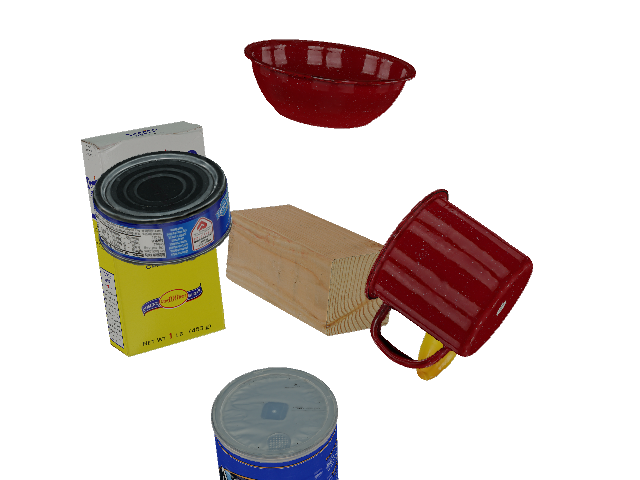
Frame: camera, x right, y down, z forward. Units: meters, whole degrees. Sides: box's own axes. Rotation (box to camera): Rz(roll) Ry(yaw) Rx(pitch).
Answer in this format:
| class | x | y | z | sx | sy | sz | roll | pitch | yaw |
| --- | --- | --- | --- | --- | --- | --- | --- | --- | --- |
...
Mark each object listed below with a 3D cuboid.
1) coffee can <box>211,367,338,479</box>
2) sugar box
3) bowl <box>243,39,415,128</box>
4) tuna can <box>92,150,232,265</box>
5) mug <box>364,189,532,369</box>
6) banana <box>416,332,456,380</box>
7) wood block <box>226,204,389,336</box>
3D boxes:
| class | x | y | z | sx | sy | sz | roll | pitch | yaw |
| --- | --- | --- | --- | --- | --- | --- | --- | --- | --- |
| coffee can | -0.035 | 0.192 | 0.900 | 0.103 | 0.140 | 0.103 | -1 | 36 | 1 |
| sugar box | -0.135 | -0.003 | 0.873 | 0.093 | 0.176 | 0.048 | -15 | 21 | -30 |
| bowl | 0.006 | -0.144 | 1.001 | 0.162 | 0.055 | 0.162 | 7 | 22 | -3 |
| tuna can | -0.100 | -0.022 | 0.673 | 0.086 | 0.034 | 0.086 | -2 | 35 | 1 |
| mug | 0.083 | 0.035 | 0.728 | 0.081 | 0.117 | 0.093 | 36 | -1 | 18 |
| banana | 0.117 | 0.069 | 1.075 | 0.070 | 0.037 | 0.198 | -30 | 27 | 12 |
| wood block | -0.016 | 0.029 | 1.232 | 0.090 | 0.090 | 0.206 | -7 | 20 | -36 |
